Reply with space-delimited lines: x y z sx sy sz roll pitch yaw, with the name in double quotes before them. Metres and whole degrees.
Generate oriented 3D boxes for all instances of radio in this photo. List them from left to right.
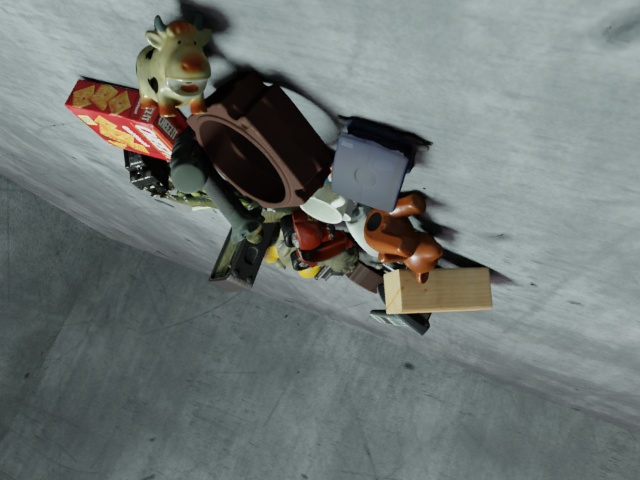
"radio" -0.195 0.018 1.391 0.073 0.229 0.131 28 162 -28

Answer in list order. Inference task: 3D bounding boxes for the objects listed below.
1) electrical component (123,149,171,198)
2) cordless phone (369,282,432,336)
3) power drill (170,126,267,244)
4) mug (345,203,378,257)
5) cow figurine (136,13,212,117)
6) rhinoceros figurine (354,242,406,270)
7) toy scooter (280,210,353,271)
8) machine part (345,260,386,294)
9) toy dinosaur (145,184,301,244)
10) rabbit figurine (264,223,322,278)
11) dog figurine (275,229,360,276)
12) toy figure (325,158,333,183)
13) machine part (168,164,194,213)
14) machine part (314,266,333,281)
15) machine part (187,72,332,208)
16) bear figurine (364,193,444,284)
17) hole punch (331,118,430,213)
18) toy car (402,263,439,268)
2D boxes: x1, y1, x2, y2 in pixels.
"electrical component" -0.391 -0.171 1.212 0.058 0.115 0.134 -16 164 3
"cordless phone" 0.166 0.159 1.285 0.146 0.089 0.184 39 155 -25
"power drill" -0.183 -0.107 0.966 0.207 0.086 0.232 58 -171 -21
"mug" 0.098 -0.016 1.068 0.081 0.110 0.107 -31 132 24
"cow figurine" -0.196 -0.232 0.724 0.085 0.127 0.195 -16 -156 -26
"rhinoceros figurine" 0.144 0.016 1.174 0.112 0.073 0.190 30 166 -24
"toy scooter" -0.002 -0.003 1.078 0.135 0.075 0.183 -12 147 1
"machine part" 0.090 0.062 1.331 0.179 0.056 0.179 35 -170 -7
"toy dinosaur" -0.149 -0.080 1.148 0.472 0.105 0.198 -1 153 23
"rabbit figurine" -0.046 0.030 1.438 0.162 0.122 0.173 -13 126 30
"dog figurine" -0.011 0.040 1.213 0.121 0.172 0.191 22 -160 -37
"toy figure" 0.018 -0.119 0.910 0.155 0.057 0.064 17 -151 23
"machine part" -0.377 -0.134 1.421 0.079 0.079 0.243 21 167 7
"machine part" 0.046 0.070 1.446 0.039 0.084 0.139 45 -149 22
"machine part" -0.096 -0.143 0.828 0.201 0.087 0.201 48 156 -25
"bear figurine" 0.177 0.006 0.999 0.195 0.120 0.132 30 161 -33
"hole punch" 0.077 -0.109 0.792 0.142 0.092 0.115 23 163 13
"toy car" 0.261 0.123 1.332 0.109 0.103 0.161 10 160 43
